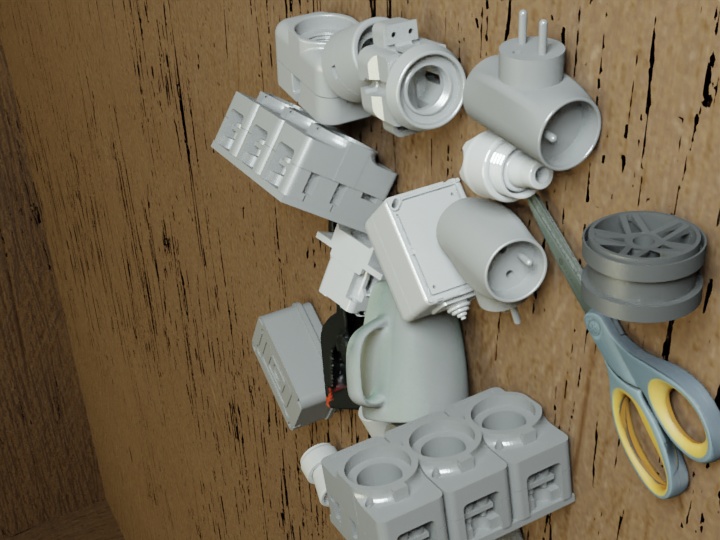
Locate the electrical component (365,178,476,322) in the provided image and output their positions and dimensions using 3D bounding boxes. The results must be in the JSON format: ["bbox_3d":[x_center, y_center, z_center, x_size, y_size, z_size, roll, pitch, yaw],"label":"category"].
[{"bbox_3d":[0.052,-0.007,0.767,0.096,0.062,0.061,68,158,10],"label":"electrical component"}]

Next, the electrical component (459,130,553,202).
[{"bbox_3d":[0.092,-0.062,0.655,0.062,0.043,0.043,25,129,60],"label":"electrical component"}]

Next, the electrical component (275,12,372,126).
[{"bbox_3d":[-0.026,-0.162,0.842,0.095,0.054,0.059,48,148,45],"label":"electrical component"}]

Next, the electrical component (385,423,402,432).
[{"bbox_3d":[0.054,0.147,0.898,0.055,0.047,0.055,49,148,44],"label":"electrical component"}]

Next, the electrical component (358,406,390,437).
[{"bbox_3d":[0.026,0.139,0.937,0.044,0.044,0.065,32,155,58],"label":"electrical component"}]

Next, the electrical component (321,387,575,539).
[{"bbox_3d":[0.060,0.142,0.743,0.089,0.150,0.061,34,138,57],"label":"electrical component"}]

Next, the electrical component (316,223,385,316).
[{"bbox_3d":[0.000,0.000,0.878,0.081,0.042,0.063,35,111,38],"label":"electrical component"}]

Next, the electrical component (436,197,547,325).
[{"bbox_3d":[0.090,0.000,0.706,0.077,0.043,0.079,49,164,59],"label":"electrical component"}]

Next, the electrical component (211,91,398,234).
[{"bbox_3d":[-0.047,-0.094,0.883,0.150,0.089,0.061,39,106,54],"label":"electrical component"}]

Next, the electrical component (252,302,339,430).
[{"bbox_3d":[-0.062,0.099,1.121,0.113,0.057,0.078,63,156,21],"label":"electrical component"}]

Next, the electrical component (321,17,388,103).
[{"bbox_3d":[0.007,-0.152,0.774,0.047,0.055,0.055,-5,102,64],"label":"electrical component"}]

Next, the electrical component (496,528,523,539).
[{"bbox_3d":[0.080,0.188,0.844,0.047,0.066,0.076,-14,93,68],"label":"electrical component"}]

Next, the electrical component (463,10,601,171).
[{"bbox_3d":[0.097,-0.107,0.609,0.077,0.043,0.079,44,146,49],"label":"electrical component"}]

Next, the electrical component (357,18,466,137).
[{"bbox_3d":[0.035,-0.126,0.722,0.057,0.058,0.078,-141,39,-58],"label":"electrical component"}]

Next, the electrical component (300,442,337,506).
[{"bbox_3d":[-0.035,0.221,1.167,0.055,0.045,0.045,53,151,39],"label":"electrical component"}]
